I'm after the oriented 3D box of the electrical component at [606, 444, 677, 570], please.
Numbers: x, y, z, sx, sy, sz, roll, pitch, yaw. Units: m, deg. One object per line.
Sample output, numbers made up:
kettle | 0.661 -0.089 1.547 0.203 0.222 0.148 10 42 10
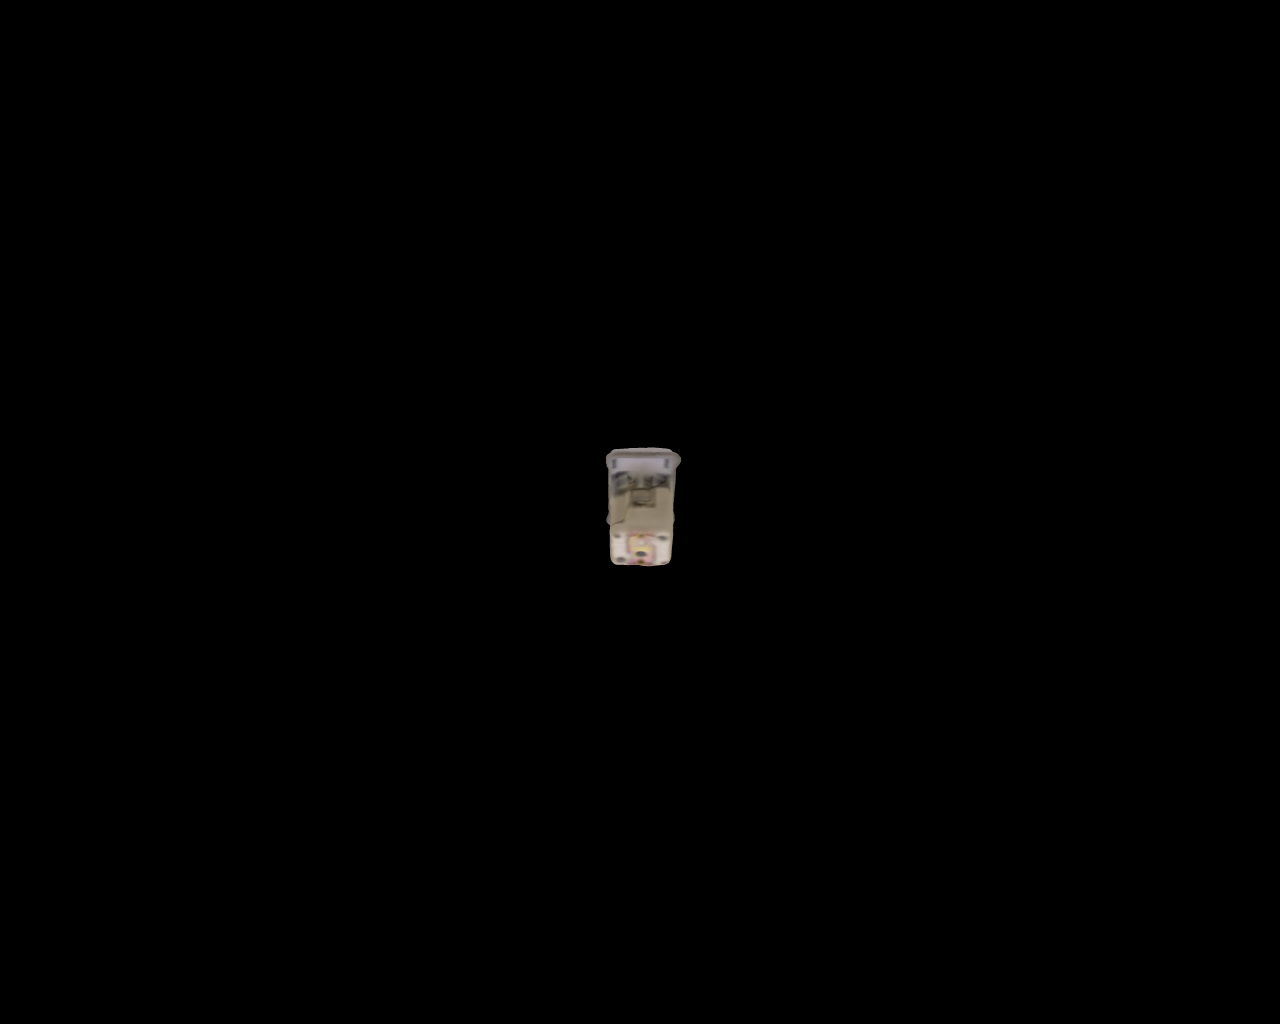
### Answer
electrical component | 0.001 -0.003 0.650 0.042 0.064 0.080 0 -32 0
